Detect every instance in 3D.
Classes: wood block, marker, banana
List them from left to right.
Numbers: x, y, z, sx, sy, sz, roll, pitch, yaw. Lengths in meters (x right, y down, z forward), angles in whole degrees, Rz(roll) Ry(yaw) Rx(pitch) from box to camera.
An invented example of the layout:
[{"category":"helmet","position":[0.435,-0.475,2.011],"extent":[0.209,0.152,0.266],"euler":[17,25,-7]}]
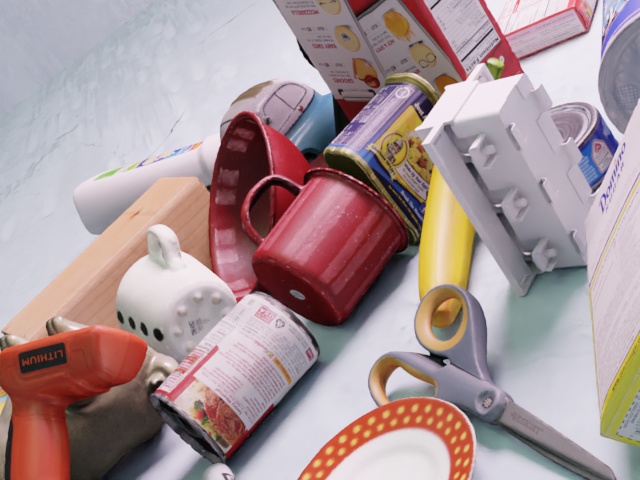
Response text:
[{"category":"wood block","position":[-0.172,0.043,0.960],"extent":[0.206,0.090,0.091],"euler":[-47,23,-20]},{"category":"marker","position":[-0.047,0.166,0.635],"extent":[0.020,0.020,0.121],"euler":[-40,23,-7]},{"category":"banana","position":[0.090,-0.026,0.724],"extent":[0.037,0.069,0.197],"euler":[10,68,8]}]

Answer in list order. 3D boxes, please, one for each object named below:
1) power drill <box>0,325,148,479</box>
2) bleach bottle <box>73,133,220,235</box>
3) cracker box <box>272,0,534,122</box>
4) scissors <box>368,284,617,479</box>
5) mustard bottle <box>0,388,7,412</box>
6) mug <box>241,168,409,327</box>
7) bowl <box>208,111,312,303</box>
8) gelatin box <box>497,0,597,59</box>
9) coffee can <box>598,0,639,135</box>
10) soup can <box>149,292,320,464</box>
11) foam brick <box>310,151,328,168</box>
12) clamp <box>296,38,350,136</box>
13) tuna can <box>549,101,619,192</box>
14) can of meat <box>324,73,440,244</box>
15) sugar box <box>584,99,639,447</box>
[{"category":"power drill","position":[-0.153,0.152,0.671],"extent":[0.185,0.057,0.187],"euler":[-14,62,29]},{"category":"bleach bottle","position":[-0.152,-0.074,1.183],"extent":[0.251,0.068,0.102],"euler":[-18,10,30]},{"category":"cracker box","position":[0.059,-0.174,0.873],"extent":[0.072,0.213,0.164],"euler":[-47,25,-26]},{"category":"scissors","position":[0.096,0.071,0.582],"extent":[0.202,0.016,0.096],"euler":[0,64,56]},{"category":"mustard bottle","position":[-0.279,0.159,0.937],"extent":[0.096,0.058,0.192],"euler":[-44,23,-12]},{"category":"mug","position":[-0.005,0.001,0.772],"extent":[0.081,0.117,0.093],"euler":[-53,2,-21]},{"category":"bowl","position":[-0.043,-0.024,0.881],"extent":[0.162,0.055,0.162],"euler":[-177,90,-67]},{"category":"gelatin box","position":[0.200,-0.199,0.952],"extent":[0.089,0.030,0.073],"euler":[-20,30,37]},{"category":"coffee can","position":[0.233,-0.134,0.687],"extent":[0.103,0.102,0.140],"euler":[-24,26,30]},{"category":"soup can","position":[-0.057,0.093,0.725],"extent":[0.102,0.068,0.069],"euler":[-47,24,-22]},{"category":"foam brick","position":[0.031,-0.057,0.902],"extent":[0.078,0.053,0.051],"euler":[-43,23,-16]},{"category":"clamp","position":[0.024,-0.163,0.981],"extent":[0.120,0.171,0.039],"euler":[-53,28,-11]},{"category":"tuna can","position":[0.161,-0.057,0.735],"extent":[0.086,0.033,0.086],"euler":[-31,24,15]},{"category":"can of meat","position":[0.062,-0.059,0.798],"extent":[0.084,0.102,0.058],"euler":[-48,26,-18]},{"category":"sugar box","position":[0.168,0.011,0.527],"extent":[0.176,0.048,0.093],"euler":[-70,-5,-54]}]
